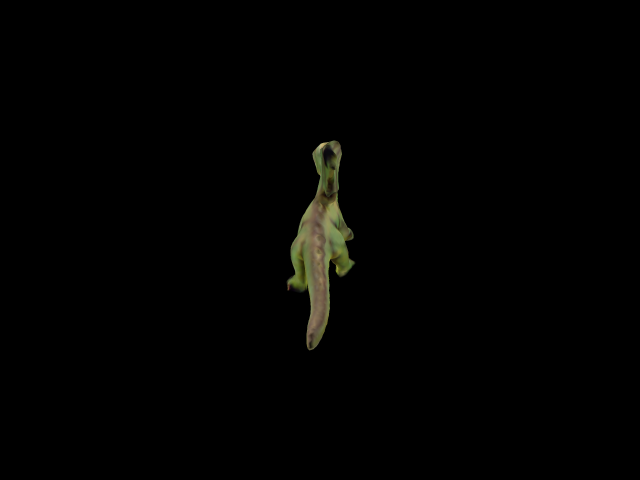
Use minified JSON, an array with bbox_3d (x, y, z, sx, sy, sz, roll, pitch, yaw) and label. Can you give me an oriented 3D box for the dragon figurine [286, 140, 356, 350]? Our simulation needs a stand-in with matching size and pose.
[{"bbox_3d":[0.003,-0.043,0.850,0.122,0.237,0.419,0,30,0],"label":"dragon figurine"}]
